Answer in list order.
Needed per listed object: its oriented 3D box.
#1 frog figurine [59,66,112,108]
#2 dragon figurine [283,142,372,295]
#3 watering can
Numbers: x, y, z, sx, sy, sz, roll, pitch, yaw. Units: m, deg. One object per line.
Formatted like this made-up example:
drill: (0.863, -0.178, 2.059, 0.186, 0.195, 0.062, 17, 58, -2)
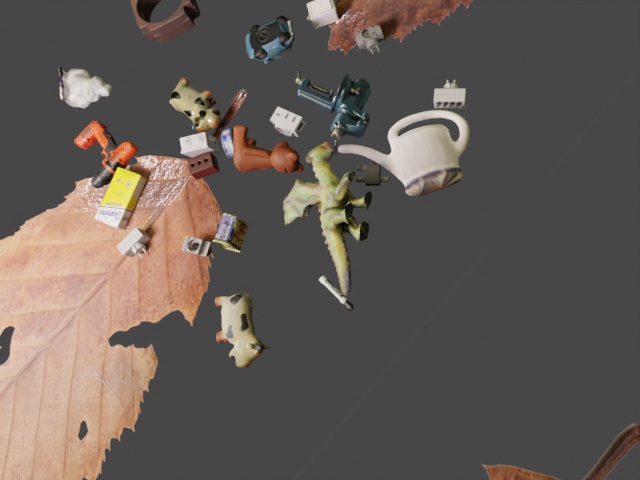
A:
frog figurine: (-0.782, -0.509, 1.726, 0.160, 0.120, 0.140, -3, 62, -24)
dragon figurine: (0.004, -0.071, 1.410, 0.243, 0.121, 0.411, 7, 86, 34)
watering can: (0.235, -0.219, 1.375, 0.346, 0.103, 0.227, -17, 72, 11)
